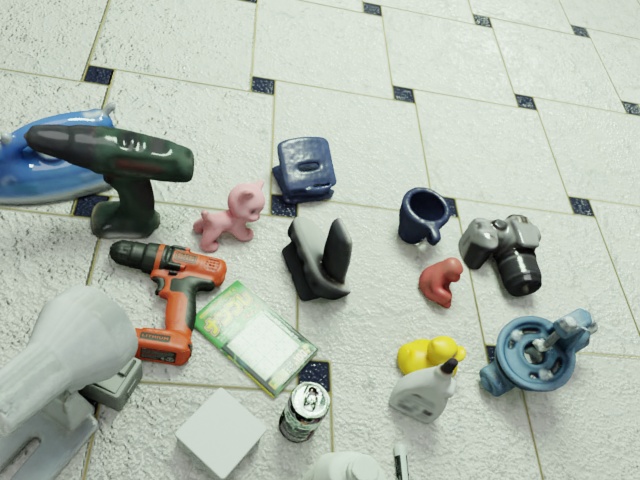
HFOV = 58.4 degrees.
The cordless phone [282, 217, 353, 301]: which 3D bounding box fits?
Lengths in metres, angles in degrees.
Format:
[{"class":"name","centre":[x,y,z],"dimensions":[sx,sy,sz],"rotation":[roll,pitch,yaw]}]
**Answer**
[{"class":"cordless phone","centre":[0.008,0.003,0.922],"dimensions":[0.094,0.185,0.147],"rotation":[-15,60,-25]}]

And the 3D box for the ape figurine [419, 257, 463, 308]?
[{"class":"ape figurine","centre":[0.218,0.065,0.996],"dimensions":[0.076,0.092,0.078],"rotation":[37,54,12]}]

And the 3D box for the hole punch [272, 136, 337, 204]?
[{"class":"hole punch","centre":[-0.025,-0.131,1.069],"dimensions":[0.109,0.091,0.101],"rotation":[-11,59,-22]}]

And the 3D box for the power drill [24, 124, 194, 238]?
[{"class":"power drill","centre":[-0.313,-0.091,0.882],"dimensions":[0.230,0.208,0.075],"rotation":[-1,55,-17]}]

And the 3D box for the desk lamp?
[{"class":"desk lamp","centre":[-0.319,0.181,0.682],"dimensions":[0.118,0.213,0.203],"rotation":[30,53,7]}]

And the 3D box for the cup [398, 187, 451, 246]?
[{"class":"cup","centre":[0.185,-0.025,1.050],"dimensions":[0.092,0.095,0.117],"rotation":[-3,56,-18]}]

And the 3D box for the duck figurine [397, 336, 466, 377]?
[{"class":"duck figurine","centre":[0.180,0.181,0.905],"dimensions":[0.104,0.086,0.077],"rotation":[9,53,-9]}]

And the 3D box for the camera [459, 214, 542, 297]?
[{"class":"camera","centre":[0.349,0.027,1.056],"dimensions":[0.143,0.101,0.136],"rotation":[3,54,-14]}]

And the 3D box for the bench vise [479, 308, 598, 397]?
[{"class":"bench vise","centre":[0.364,0.148,0.898],"dimensions":[0.121,0.219,0.208],"rotation":[43,55,16]}]

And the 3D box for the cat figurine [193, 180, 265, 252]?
[{"class":"cat figurine","centre":[-0.144,-0.050,0.959],"dimensions":[0.128,0.117,0.067],"rotation":[-20,63,-27]}]

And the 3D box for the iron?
[{"class":"iron","centre":[-0.440,-0.145,0.927],"dimensions":[0.259,0.141,0.118],"rotation":[-22,64,-28]}]

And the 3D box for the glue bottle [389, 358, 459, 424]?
[{"class":"glue bottle","centre":[0.160,0.210,0.824],"dimensions":[0.078,0.173,0.037],"rotation":[27,52,4]}]
